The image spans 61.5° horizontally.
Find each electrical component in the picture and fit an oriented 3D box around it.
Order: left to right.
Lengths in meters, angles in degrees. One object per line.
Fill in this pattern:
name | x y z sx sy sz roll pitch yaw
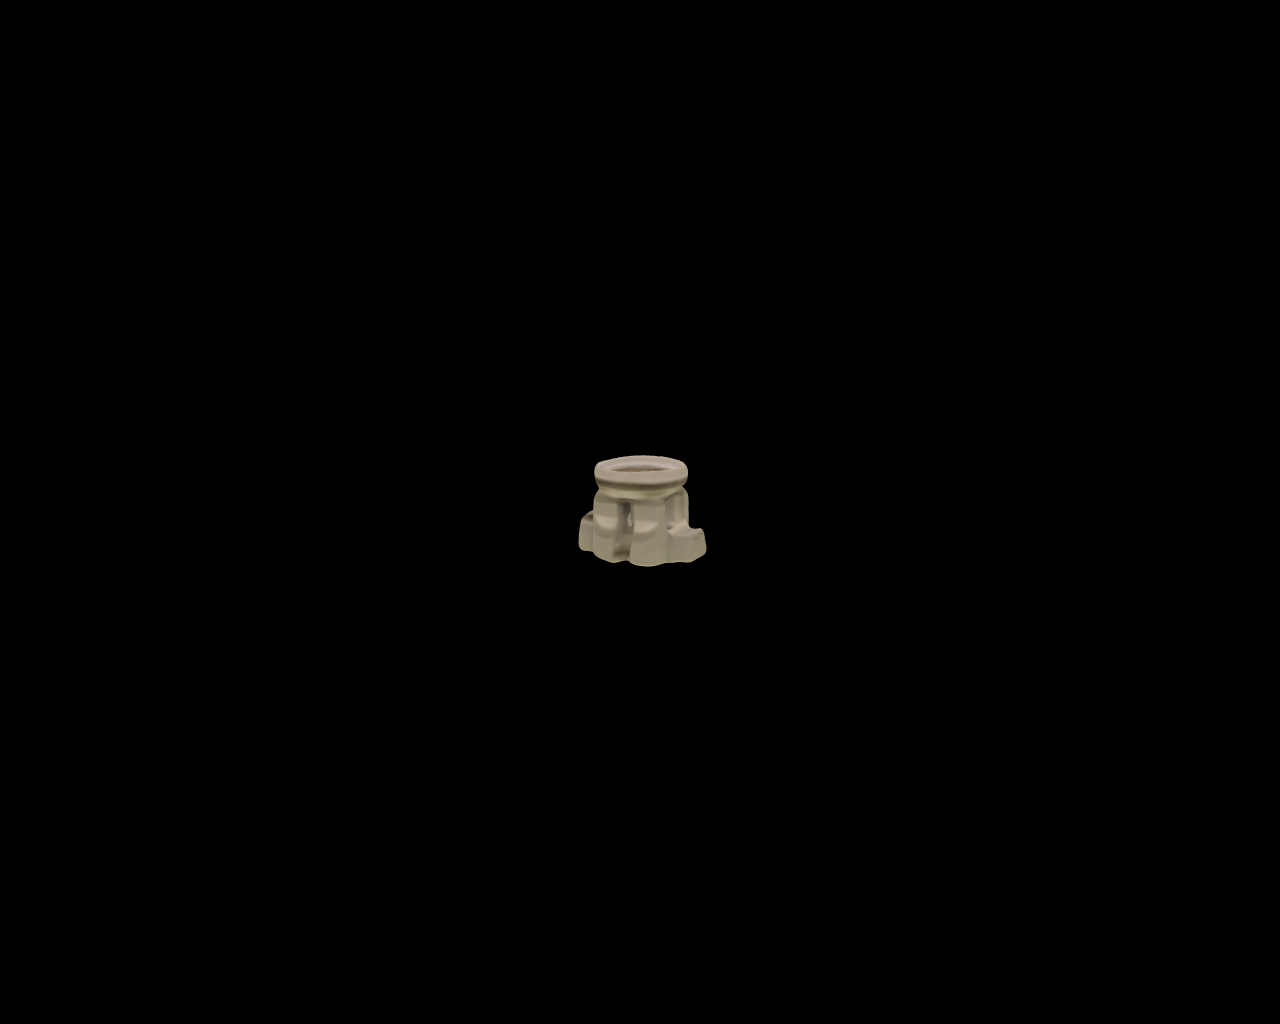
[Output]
electrical component | 0.001 -0.003 0.650 0.078 0.057 0.058 7 16 26
